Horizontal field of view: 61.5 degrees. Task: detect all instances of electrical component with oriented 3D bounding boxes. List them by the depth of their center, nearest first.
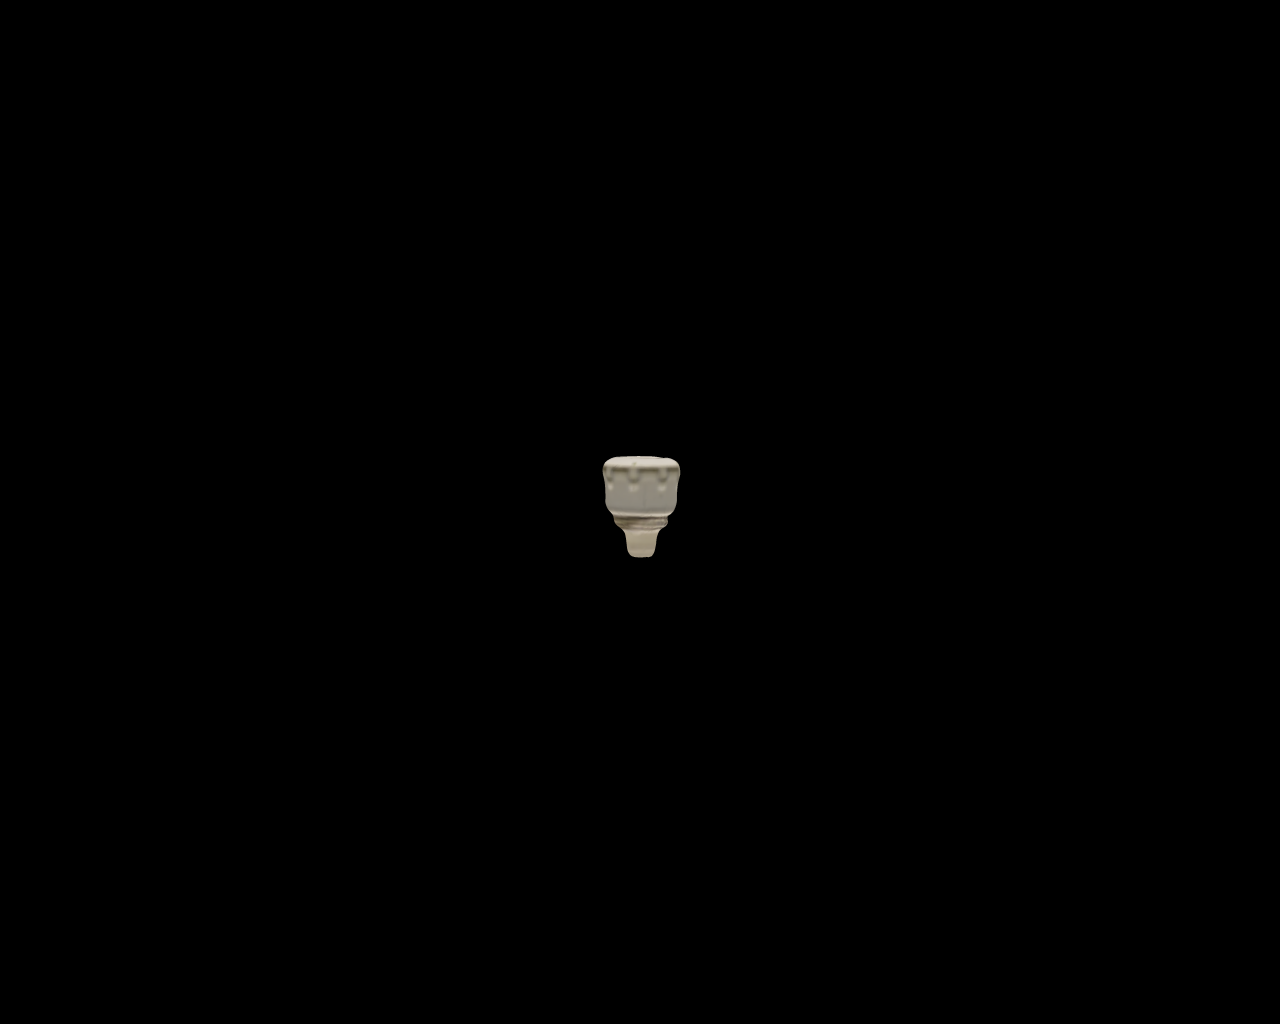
[{"bbox_3d":[0.001,-0.003,0.650,0.048,0.062,0.048,0,5,0],"label":"electrical component"}]
